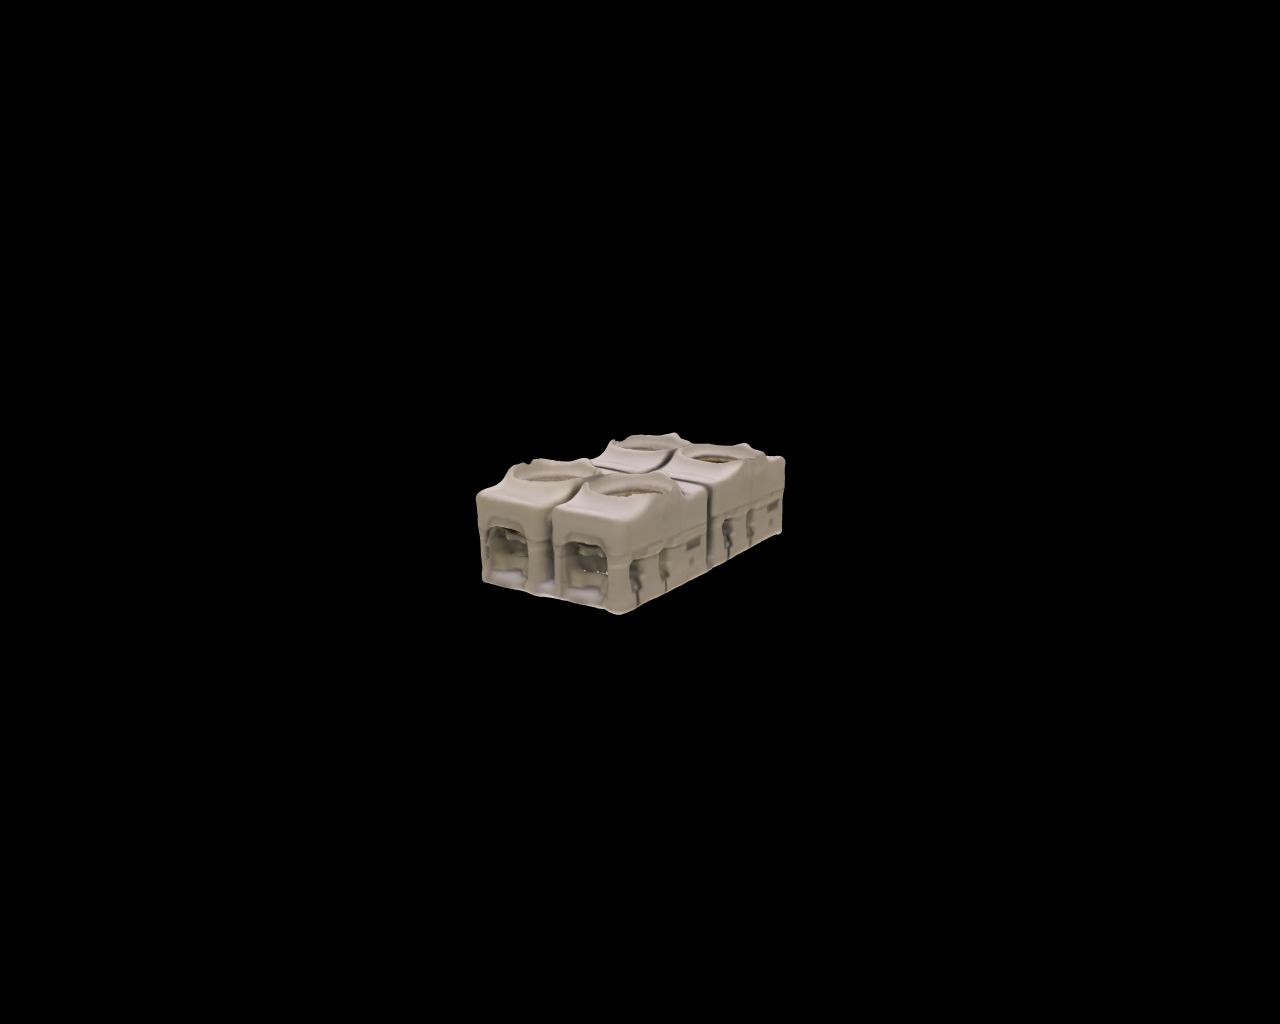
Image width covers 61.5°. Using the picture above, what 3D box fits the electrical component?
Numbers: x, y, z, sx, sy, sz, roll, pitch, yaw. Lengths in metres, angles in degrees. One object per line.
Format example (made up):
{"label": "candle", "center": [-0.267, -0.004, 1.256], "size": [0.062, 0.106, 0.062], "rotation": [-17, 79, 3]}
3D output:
{"label": "electrical component", "center": [0.001, -0.003, 0.650], "size": [0.105, 0.060, 0.186], "rotation": [11, 19, 34]}
